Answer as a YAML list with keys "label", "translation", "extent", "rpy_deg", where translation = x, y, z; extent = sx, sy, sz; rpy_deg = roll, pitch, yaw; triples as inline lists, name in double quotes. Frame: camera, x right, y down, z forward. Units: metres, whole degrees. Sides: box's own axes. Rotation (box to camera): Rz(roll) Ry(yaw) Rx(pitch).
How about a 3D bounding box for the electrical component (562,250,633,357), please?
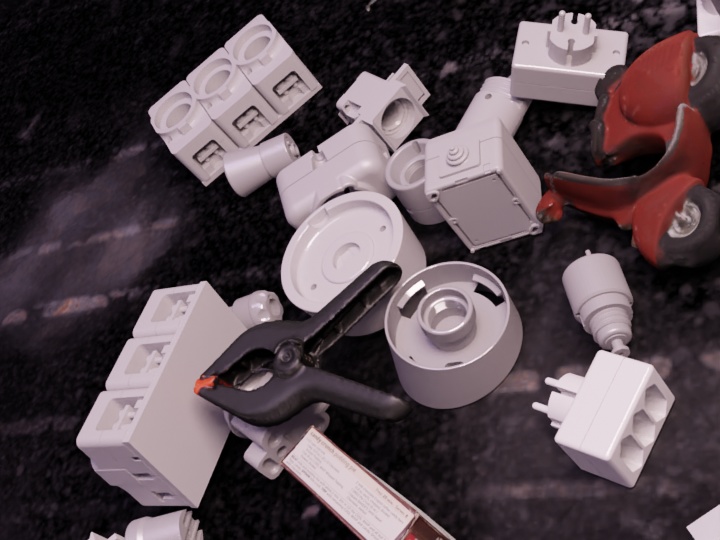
- label: "electrical component"
  translation: [0.162, 0.025, 0.715]
  extent: [0.040, 0.040, 0.078]
  rpy_deg: [-27, 47, 18]

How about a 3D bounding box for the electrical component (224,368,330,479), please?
- label: "electrical component"
  translation: [-0.065, 0.108, 0.807]
  extent: [0.057, 0.058, 0.078]
  rpy_deg: [28, 78, 42]

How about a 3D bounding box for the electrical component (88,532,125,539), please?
- label: "electrical component"
  translation: [-0.198, 0.242, 0.815]
  extent: [0.081, 0.042, 0.063]
  rpy_deg: [-40, 46, 5]

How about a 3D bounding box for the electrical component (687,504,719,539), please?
- label: "electrical component"
  translation: [0.261, 0.177, 0.516]
  extent: [0.105, 0.060, 0.186]
  rpy_deg: [-37, 45, 8]

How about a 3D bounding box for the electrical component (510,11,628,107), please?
- label: "electrical component"
  translation: [0.159, -0.168, 0.813]
  extent: [0.083, 0.075, 0.047]
  rpy_deg: [8, 61, 10]

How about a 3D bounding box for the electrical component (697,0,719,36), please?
- label: "electrical component"
  translation: [0.266, -0.197, 0.776]
  extent: [0.047, 0.076, 0.065]
  rpy_deg: [-11, 53, 29]

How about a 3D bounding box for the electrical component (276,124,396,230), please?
- label: "electrical component"
  translation: [-0.018, -0.069, 0.902]
  extent: [0.095, 0.054, 0.059]
  rpy_deg: [-32, 47, 16]

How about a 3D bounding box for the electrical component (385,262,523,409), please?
- label: "electrical component"
  translation: [0.066, 0.045, 0.770]
  extent: [0.099, 0.064, 0.099]
  rpy_deg: [-10, 53, 13]

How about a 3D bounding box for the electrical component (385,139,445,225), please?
- label: "electrical component"
  translation: [0.052, -0.072, 0.860]
  extent: [0.055, 0.047, 0.055]
  rpy_deg: [-19, 50, 24]

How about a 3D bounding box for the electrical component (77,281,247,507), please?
- label: "electrical component"
  translation: [-0.146, 0.096, 0.833]
  extent: [0.062, 0.089, 0.150]
  rpy_deg: [-8, 44, 32]

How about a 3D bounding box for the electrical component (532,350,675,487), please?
- label: "electrical component"
  translation: [0.144, 0.088, 0.676]
  extent: [0.077, 0.047, 0.065]
  rpy_deg: [16, 69, 42]

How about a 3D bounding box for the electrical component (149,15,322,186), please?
- label: "electrical component"
  translation: [-0.126, -0.169, 1.051]
  extent: [0.150, 0.061, 0.089]
  rpy_deg: [-40, 45, 4]

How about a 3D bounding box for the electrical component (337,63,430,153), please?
- label: "electrical component"
  translation: [0.017, -0.140, 0.941]
  extent: [0.081, 0.042, 0.064]
  rpy_deg: [-50, 43, -6]

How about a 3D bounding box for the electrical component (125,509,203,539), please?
- label: "electrical component"
  translation: [-0.147, 0.202, 0.809]
  extent: [0.046, 0.040, 0.040]
  rpy_deg: [-19, 49, 17]

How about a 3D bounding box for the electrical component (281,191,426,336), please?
- label: "electrical component"
  translation: [0.000, 0.000, 0.836]
  extent: [0.108, 0.060, 0.108]
  rpy_deg: [-19, 50, 24]

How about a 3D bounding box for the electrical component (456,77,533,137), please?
- label: "electrical component"
  translation: [0.107, -0.122, 0.861]
  extent: [0.043, 0.043, 0.081]
  rpy_deg: [15, 68, 42]

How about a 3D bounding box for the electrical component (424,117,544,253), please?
- label: "electrical component"
  translation: [0.089, -0.069, 0.796]
  extent: [0.062, 0.096, 0.061]
  rpy_deg: [-17, 50, 26]

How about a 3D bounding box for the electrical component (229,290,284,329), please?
- label: "electrical component"
  translation: [-0.096, 0.040, 0.895]
  extent: [0.061, 0.035, 0.035]
  rpy_deg: [-20, 49, 26]

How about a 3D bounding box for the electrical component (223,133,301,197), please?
- label: "electrical component"
  translation: [-0.087, -0.099, 0.987]
  extent: [0.065, 0.044, 0.044]
  rpy_deg: [-21, 48, 16]
